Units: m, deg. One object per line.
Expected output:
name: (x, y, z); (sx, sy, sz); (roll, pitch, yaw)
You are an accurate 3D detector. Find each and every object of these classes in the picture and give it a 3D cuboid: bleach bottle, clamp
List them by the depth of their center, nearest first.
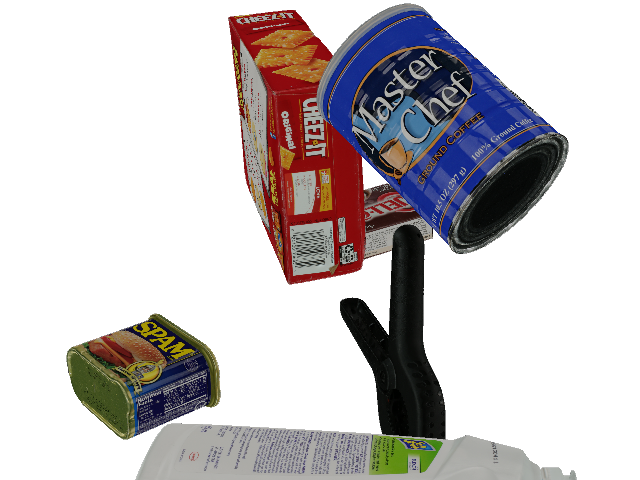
bleach bottle: (0.024, 0.151, 0.629); (0.251, 0.068, 0.102); (0, 16, 5)
clamp: (0.068, 0.102, 0.873); (0.036, 0.210, 0.165); (-4, -31, -19)

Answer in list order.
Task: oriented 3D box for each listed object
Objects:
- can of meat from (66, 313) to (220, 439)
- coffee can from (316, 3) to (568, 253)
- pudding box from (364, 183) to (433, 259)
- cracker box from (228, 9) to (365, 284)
can of meat: (-0.145, 0.109, 0.863); (0.083, 0.057, 0.102); (-19, 31, -36)
coffee can: (0.079, -0.075, 0.714); (0.140, 0.103, 0.102); (48, 24, 24)
pudding box: (0.053, -0.020, 1.163); (0.113, 0.039, 0.090); (-18, 30, -25)
cracker box: (-0.022, -0.087, 0.898); (0.072, 0.164, 0.214); (-9, 28, -9)
